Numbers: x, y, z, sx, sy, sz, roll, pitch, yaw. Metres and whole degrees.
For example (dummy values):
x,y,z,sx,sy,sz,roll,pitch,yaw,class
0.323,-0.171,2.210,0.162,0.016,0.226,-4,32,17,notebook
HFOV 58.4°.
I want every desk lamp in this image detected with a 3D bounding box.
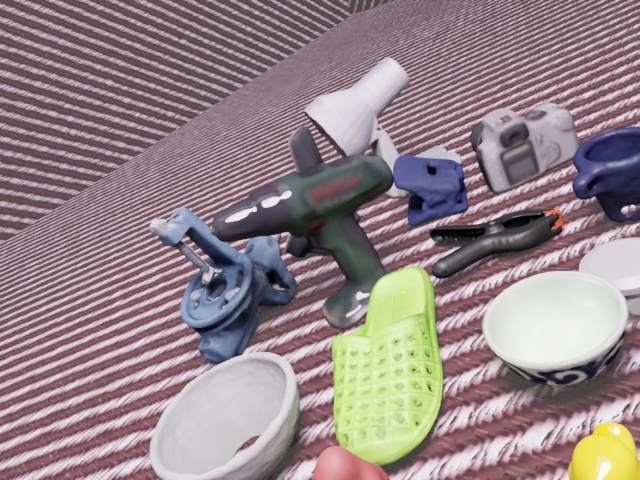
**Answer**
x,y,z,sx,sy,sz,roll,pitch,yaw,class
0.102,-0.181,0.967,0.203,0.214,0.117,-29,25,-4,desk lamp

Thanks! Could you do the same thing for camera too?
x,y,z,sx,sy,sz,roll,pitch,yaw,class
0.293,-0.159,0.872,0.143,0.101,0.136,-26,25,4,camera

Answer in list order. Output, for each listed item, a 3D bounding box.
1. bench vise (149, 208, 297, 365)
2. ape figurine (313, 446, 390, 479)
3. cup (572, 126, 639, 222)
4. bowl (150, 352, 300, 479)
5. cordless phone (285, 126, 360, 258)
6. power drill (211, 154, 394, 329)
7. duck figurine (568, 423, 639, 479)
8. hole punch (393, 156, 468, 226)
x,y,z,sx,sy,sz,roll,pitch,yaw,class
-0.139,0.032,0.793,0.121,0.220,0.207,-16,28,24,bench vise
0.023,0.203,0.461,0.077,0.092,0.076,2,38,46,ape figurine
0.336,-0.060,0.649,0.118,0.095,0.091,-36,27,-18,cup
-0.085,0.200,0.594,0.167,0.075,0.167,-22,26,12,bowl
-0.024,-0.078,0.929,0.093,0.185,0.148,-7,32,36,cordless phone
0.007,0.003,0.719,0.230,0.209,0.075,-34,26,-13,power drill
0.188,0.169,0.370,0.077,0.086,0.105,-7,32,37,duck figurine
0.169,-0.090,0.874,0.101,0.091,0.108,-18,27,19,hole punch
